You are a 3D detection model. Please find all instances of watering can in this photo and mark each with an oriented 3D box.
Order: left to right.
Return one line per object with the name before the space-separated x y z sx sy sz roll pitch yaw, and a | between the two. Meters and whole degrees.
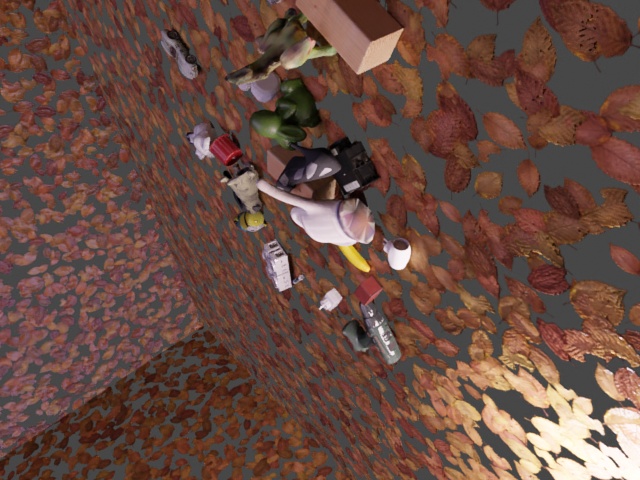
watering can | 0.004 -0.069 1.364 0.224 0.106 0.343 -3 151 41

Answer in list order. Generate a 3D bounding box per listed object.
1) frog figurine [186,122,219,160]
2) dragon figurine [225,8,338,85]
frog figurine | -0.417 -0.371 1.904 0.159 0.123 0.137 -8 90 61
dragon figurine | -0.119 -0.427 1.172 0.412 0.246 0.120 15 137 52
